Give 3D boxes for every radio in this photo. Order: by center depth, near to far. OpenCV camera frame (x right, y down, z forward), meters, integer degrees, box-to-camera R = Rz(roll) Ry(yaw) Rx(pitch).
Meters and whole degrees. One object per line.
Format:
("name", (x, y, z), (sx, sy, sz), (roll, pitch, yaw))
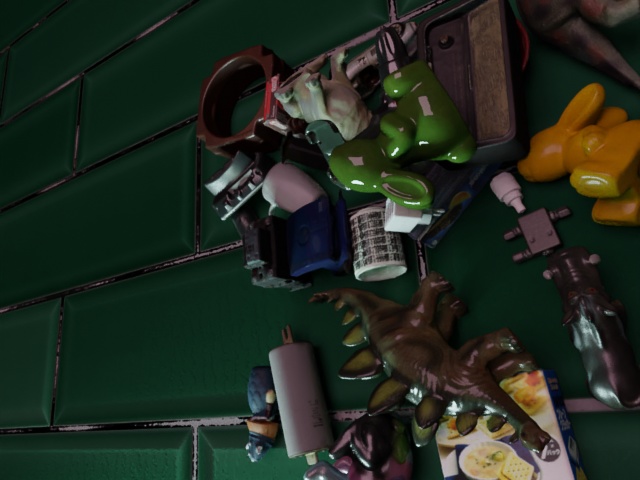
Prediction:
("radio", (0.209, -0.216, 0.746), (0.131, 0.073, 0.229), (-10, 71, 34))

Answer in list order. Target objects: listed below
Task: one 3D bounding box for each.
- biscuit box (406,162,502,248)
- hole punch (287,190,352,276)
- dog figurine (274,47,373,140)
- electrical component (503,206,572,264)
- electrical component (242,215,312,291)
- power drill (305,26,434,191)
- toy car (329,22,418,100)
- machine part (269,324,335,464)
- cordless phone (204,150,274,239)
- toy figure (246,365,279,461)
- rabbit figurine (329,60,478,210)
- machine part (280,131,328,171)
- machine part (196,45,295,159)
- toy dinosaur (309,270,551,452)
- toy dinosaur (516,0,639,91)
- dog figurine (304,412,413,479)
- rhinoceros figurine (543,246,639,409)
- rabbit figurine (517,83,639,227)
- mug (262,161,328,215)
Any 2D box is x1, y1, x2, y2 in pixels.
("biscuit box", (0.200, -0.087, 0.801), (0.202, 0.059, 0.063), (-53, 53, 12))
("hole punch", (-0.002, -0.003, 0.872), (0.115, 0.092, 0.142), (122, 148, -66))
("dog figurine", (0.027, -0.201, 0.903), (0.121, 0.190, 0.172), (-43, 26, -14))
("electrical component", (0.301, -0.008, 0.732), (0.094, 0.021, 0.063), (-28, 63, 26))
("electrical component", (-0.075, 0.024, 0.922), (0.058, 0.134, 0.115), (-20, 69, 31))
("power drill", (0.080, -0.183, 0.802), (0.086, 0.207, 0.231), (-10, 111, 57))
("toy car", (0.097, -0.298, 0.924), (0.202, 0.073, 0.056), (-26, 60, 28))
("machine part", (-0.030, 0.254, 0.863), (0.079, 0.079, 0.243), (-27, 62, 27))
("cordless phone", (-0.126, -0.066, 1.031), (0.146, 0.088, 0.184), (-38, 70, 21))
("toy figure", (-0.096, 0.293, 0.912), (0.058, 0.064, 0.154), (2, 81, -2))
("rabbit figurine", (0.100, -0.112, 0.687), (0.170, 0.121, 0.159), (-31, 82, 13))
("machine part", (0.000, -0.153, 0.943), (0.139, 0.039, 0.084), (9, 72, 5))
("machine part", (-0.148, -0.273, 1.086), (0.202, 0.087, 0.201), (-6, 74, 33))
("toy dinosaur", (0.120, 0.141, 0.726), (0.198, 0.105, 0.472), (-43, 29, -3))
("toy dinosaur", (0.339, -0.365, 0.749), (0.192, 0.131, 0.404), (-11, 75, 46))
("dog figurine", (0.097, 0.366, 0.728), (0.191, 0.108, 0.219), (-50, 59, 11))
("rhinoceros figurine", (0.321, 0.101, 0.633), (0.073, 0.112, 0.190), (-23, 73, 31))
("rabbit figurine", (0.335, -0.113, 0.684), (0.173, 0.122, 0.162), (16, 84, 56))
("mug", (-0.045, -0.073, 0.963), (0.107, 0.080, 0.109), (32, 97, 31))
